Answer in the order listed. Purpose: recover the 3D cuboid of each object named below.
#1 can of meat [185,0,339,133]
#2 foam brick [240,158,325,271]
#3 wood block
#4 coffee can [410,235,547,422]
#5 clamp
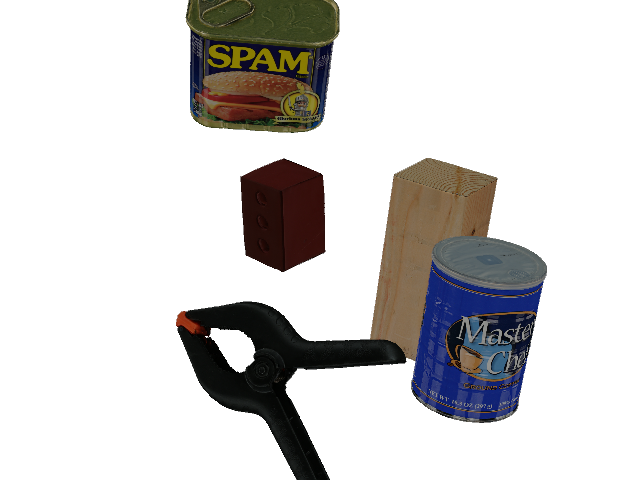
[{"bbox_3d":[-0.042,-0.123,0.739,0.102,0.057,0.084,4,-43,-4],"label":"can of meat"},{"bbox_3d":[-0.032,-0.022,0.923,0.051,0.078,0.053,-23,32,-37],"label":"foam brick"},{"bbox_3d":[0.126,0.024,1.199,0.090,0.206,0.090,19,25,26],"label":"wood block"},{"bbox_3d":[0.143,0.079,0.975,0.103,0.140,0.103,6,23,-3],"label":"coffee can"},{"bbox_3d":[-0.034,0.105,0.760,0.172,0.120,0.039,19,-9,25],"label":"clamp"}]
